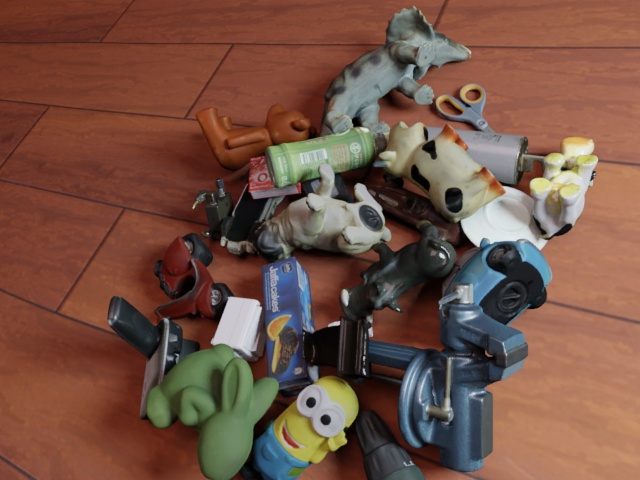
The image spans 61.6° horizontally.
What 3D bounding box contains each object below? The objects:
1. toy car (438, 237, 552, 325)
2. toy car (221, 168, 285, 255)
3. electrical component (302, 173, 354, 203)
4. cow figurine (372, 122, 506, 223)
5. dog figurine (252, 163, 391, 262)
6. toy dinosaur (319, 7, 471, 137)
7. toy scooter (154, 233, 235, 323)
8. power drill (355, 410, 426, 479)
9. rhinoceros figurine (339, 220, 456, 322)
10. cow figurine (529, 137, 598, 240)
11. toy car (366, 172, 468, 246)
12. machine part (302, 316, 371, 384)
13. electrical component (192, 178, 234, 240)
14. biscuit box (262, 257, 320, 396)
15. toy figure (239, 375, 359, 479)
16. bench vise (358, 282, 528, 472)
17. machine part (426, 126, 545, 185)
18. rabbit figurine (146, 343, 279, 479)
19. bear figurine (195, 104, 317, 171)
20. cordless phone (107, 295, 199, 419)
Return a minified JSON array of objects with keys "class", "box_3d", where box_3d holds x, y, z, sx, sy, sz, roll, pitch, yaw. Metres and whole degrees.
[{"class":"toy car","box_3d":[0.223,0.064,0.729,0.161,0.109,0.103,-46,27,3]},{"class":"toy car","box_3d":[-0.114,-0.061,0.972,0.074,0.056,0.202,12,64,21]},{"class":"electrical component","box_3d":[0.011,-0.090,0.944,0.075,0.047,0.119,-23,54,7]},{"class":"cow figurine","box_3d":[0.167,-0.107,0.807,0.127,0.085,0.195,-41,58,14]},{"class":"dog figurine","box_3d":[-0.002,-0.006,0.870,0.190,0.172,0.121,-44,9,43]},{"class":"toy dinosaur","box_3d":[0.093,-0.287,1.005,0.405,0.131,0.192,-33,39,5]},{"class":"toy scooter","box_3d":[-0.234,0.079,0.918,0.135,0.075,0.184,-35,57,-1]},{"class":"power drill","box_3d":[0.045,0.346,0.627,0.207,0.085,0.232,-32,54,-10]},{"class":"rhinoceros figurine","box_3d":[0.111,0.054,0.772,0.190,0.073,0.112,-33,29,28]},{"class":"cow figurine","box_3d":[0.356,-0.076,0.774,0.068,0.098,0.167,14,46,34]},{"class":"toy car","box_3d":[0.147,-0.050,0.859,0.202,0.053,0.089,32,77,34]},{"class":"machine part","box_3d":[0.021,0.141,0.697,0.139,0.039,0.084,-15,74,59]},{"class":"electrical component","box_3d":[-0.192,-0.051,0.975,0.045,0.102,0.078,0,35,15]},{"class":"biscuit box","box_3d":[-0.046,0.126,0.815,0.063,0.059,0.203,-17,53,12]},{"class":"toy figure","box_3d":[-0.027,0.250,0.698,0.082,0.089,0.180,38,106,-3]},{"class":"bench vise","box_3d":[0.121,0.157,0.660,0.241,0.223,0.129,1,14,41]},{"class":"machine part","box_3d":[0.238,-0.138,0.861,0.244,0.079,0.079,14,64,30]},{"class":"rabbit figurine","box_3d":[-0.128,0.231,0.716,0.159,0.121,0.170,-45,40,4]},{"class":"bear figurine","box_3d":[-0.115,-0.213,1.022,0.196,0.120,0.132,-24,87,12]},{"class":"cordless phone","box_3d":[-0.259,0.173,0.794,0.089,0.184,0.147,-10,54,11]}]
